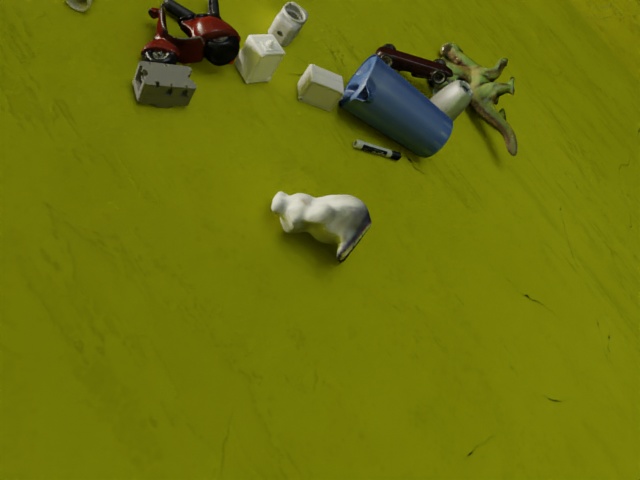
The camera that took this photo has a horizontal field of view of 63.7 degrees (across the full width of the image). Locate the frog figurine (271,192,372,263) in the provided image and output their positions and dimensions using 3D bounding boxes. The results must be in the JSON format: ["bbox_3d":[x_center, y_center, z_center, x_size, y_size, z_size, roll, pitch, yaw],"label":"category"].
[{"bbox_3d":[0.003,-0.044,0.878,0.160,0.121,0.138,40,14,5],"label":"frog figurine"}]

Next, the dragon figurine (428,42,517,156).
[{"bbox_3d":[0.405,-0.407,1.410,0.242,0.119,0.420,9,53,-8],"label":"dragon figurine"}]
